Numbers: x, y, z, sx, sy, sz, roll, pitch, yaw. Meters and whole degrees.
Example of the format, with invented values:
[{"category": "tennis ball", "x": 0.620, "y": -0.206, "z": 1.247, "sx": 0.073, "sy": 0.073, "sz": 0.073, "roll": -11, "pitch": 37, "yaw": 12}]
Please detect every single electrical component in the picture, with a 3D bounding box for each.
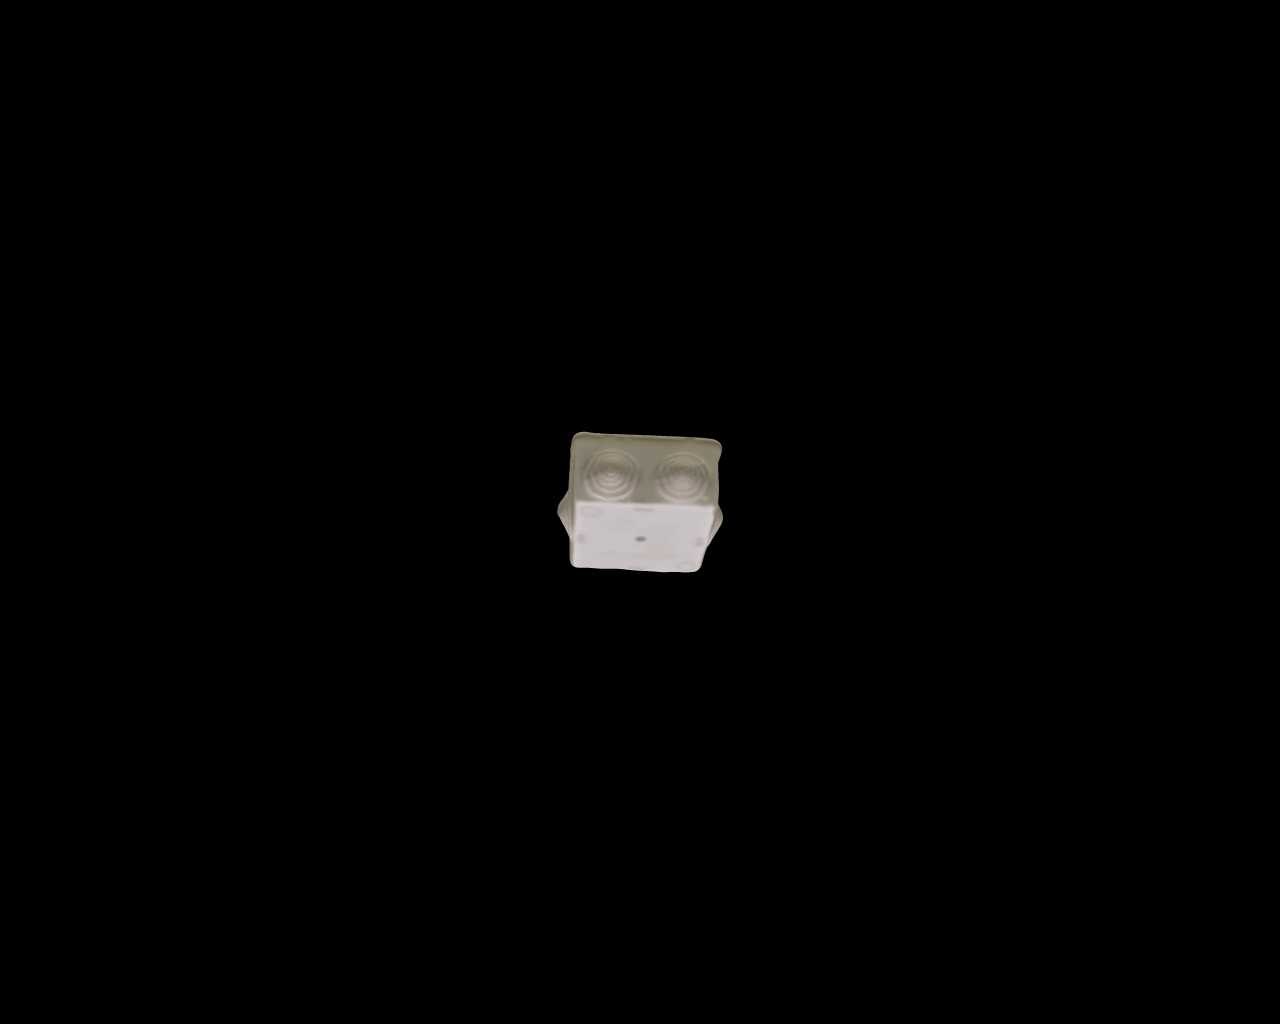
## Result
[{"category": "electrical component", "x": 0.001, "y": -0.003, "z": 0.650, "sx": 0.100, "sy": 0.048, "sz": 0.099, "roll": 3, "pitch": -32, "yaw": -5}]
